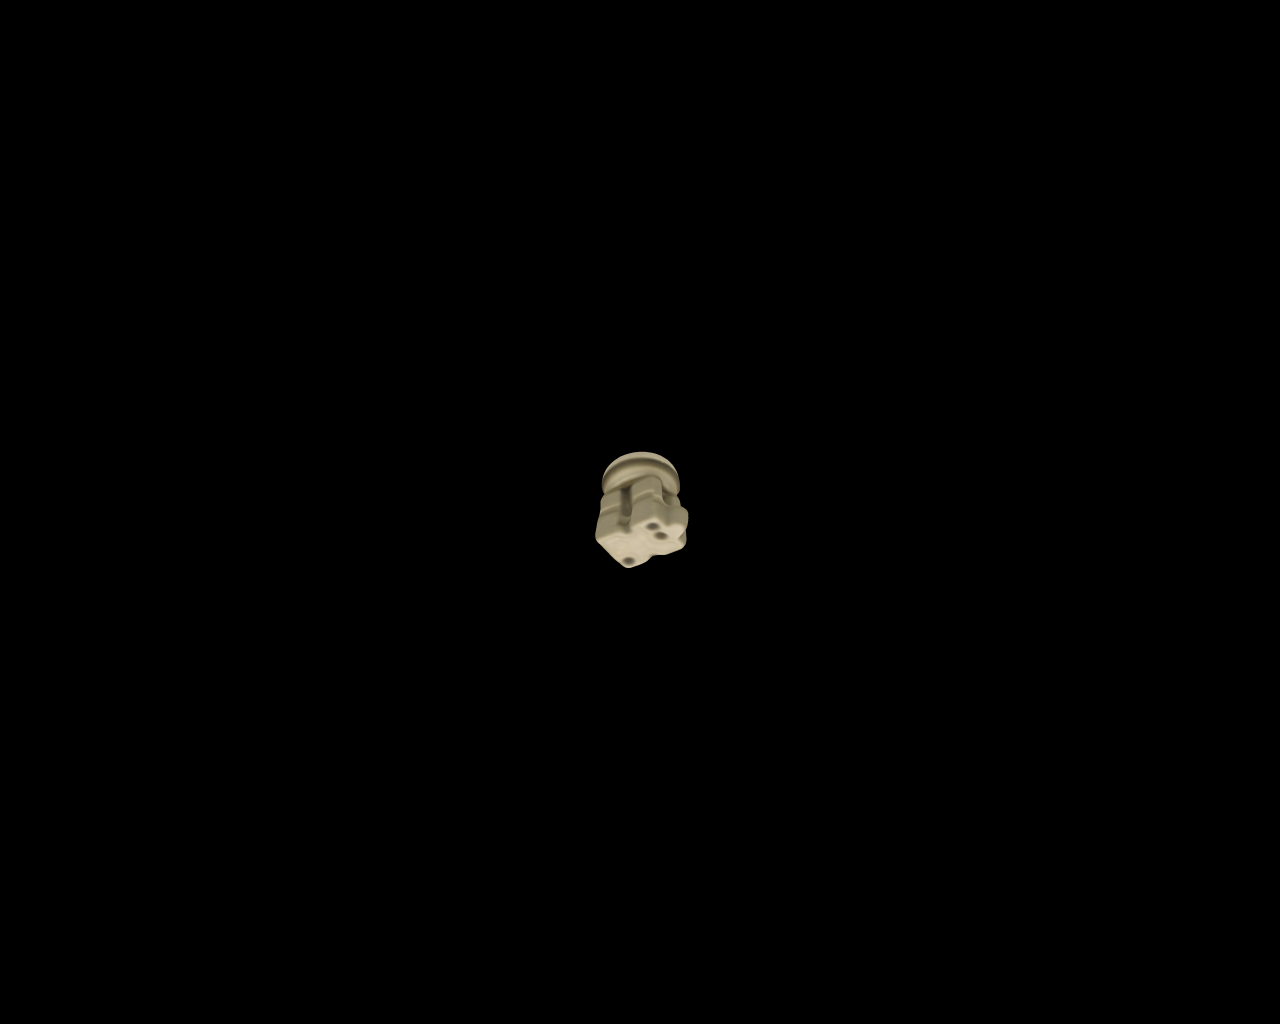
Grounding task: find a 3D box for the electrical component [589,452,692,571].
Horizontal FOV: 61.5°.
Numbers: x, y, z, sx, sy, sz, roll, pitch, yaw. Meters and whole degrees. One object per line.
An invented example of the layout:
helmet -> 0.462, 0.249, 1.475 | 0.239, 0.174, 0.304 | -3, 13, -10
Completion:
electrical component -> 0.001, -0.003, 0.650 | 0.066, 0.055, 0.048 | -22, -45, 24
